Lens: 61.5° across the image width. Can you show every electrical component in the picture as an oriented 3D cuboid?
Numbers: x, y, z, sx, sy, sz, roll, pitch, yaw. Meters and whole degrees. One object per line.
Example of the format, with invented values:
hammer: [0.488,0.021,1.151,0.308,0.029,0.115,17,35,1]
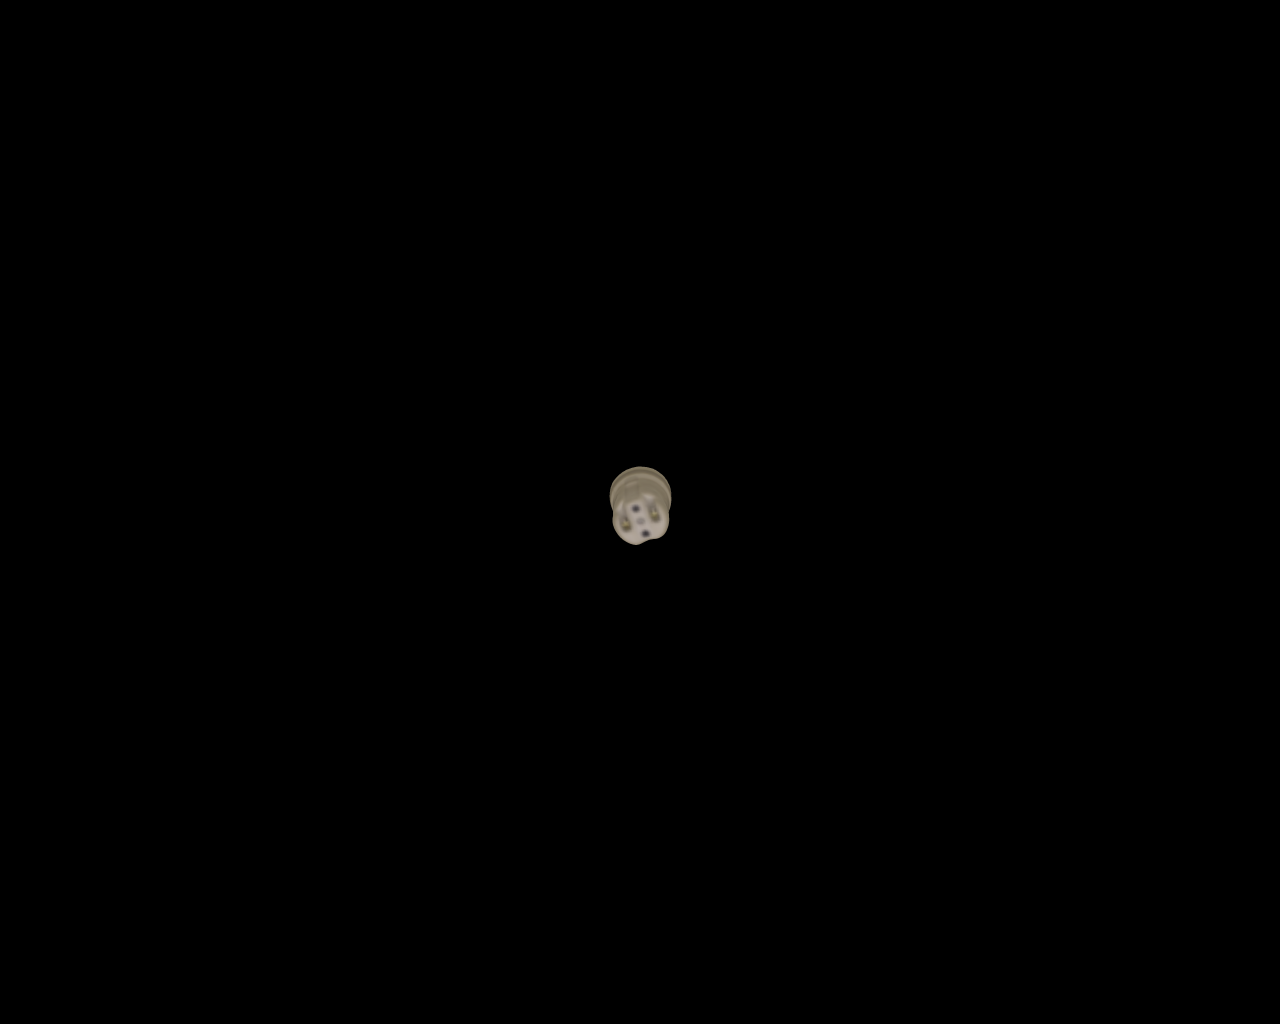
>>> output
electrical component: [0.001,-0.003,0.650,0.040,0.040,0.046,0,23,0]
